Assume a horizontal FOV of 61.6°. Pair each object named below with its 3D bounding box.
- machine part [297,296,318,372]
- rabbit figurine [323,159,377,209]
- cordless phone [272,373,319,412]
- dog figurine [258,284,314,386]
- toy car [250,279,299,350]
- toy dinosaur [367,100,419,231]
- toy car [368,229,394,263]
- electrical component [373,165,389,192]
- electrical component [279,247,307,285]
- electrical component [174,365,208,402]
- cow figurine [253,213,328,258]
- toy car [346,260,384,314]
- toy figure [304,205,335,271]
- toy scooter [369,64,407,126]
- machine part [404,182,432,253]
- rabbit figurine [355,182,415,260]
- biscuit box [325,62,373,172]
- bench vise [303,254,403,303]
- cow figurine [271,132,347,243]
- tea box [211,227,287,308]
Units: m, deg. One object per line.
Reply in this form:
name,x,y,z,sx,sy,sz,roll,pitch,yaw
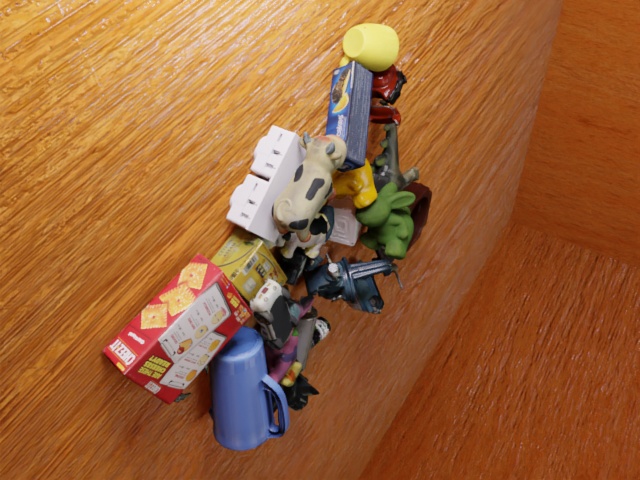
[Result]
machine part,-0.058,0.243,1.332,0.079,0.079,0.243,-27,136,-52
rabbit figurine,0.025,-0.121,1.130,0.173,0.122,0.162,-30,138,-22
cordless phone,-0.100,0.441,1.451,0.184,0.089,0.146,-47,152,-11
dog figurine,-0.082,0.218,1.234,0.219,0.109,0.191,-65,154,-5
toy car,-0.090,0.151,1.058,0.073,0.056,0.201,-54,156,-27
toy dinosaur,0.165,-0.147,1.386,0.198,0.105,0.470,-34,136,-42
toy car,0.167,0.011,1.414,0.089,0.053,0.202,-42,151,-7
electrical component,0.131,-0.135,1.267,0.063,0.021,0.094,8,105,-45
electrical component,-0.062,0.057,1.149,0.119,0.048,0.074,-52,160,-71
electrical component,-0.252,0.247,0.998,0.102,0.045,0.078,-51,153,-27
cow figurine,-0.053,-0.018,1.082,0.167,0.068,0.098,4,125,-50
toy car,0.115,0.145,1.537,0.103,0.161,0.109,-22,165,11
toy figure,-0.003,-0.004,1.214,0.064,0.058,0.154,-48,149,-86
toy scooter,0.128,-0.300,1.135,0.184,0.135,0.075,-62,153,-10
machine part,0.259,-0.067,1.655,0.201,0.087,0.200,-44,148,-40
rabbit figurine,0.154,-0.050,1.236,0.159,0.121,0.170,-54,141,1
biscuit box,0.055,-0.236,1.041,0.062,0.059,0.202,19,72,-43
bench vise,0.079,0.084,1.329,0.241,0.129,0.223,-12,149,-6
cow figurine,-0.018,-0.104,0.950,0.195,0.086,0.127,-58,160,-12
tea box,-0.134,0.063,1.029,0.098,0.068,0.169,-52,154,-18
